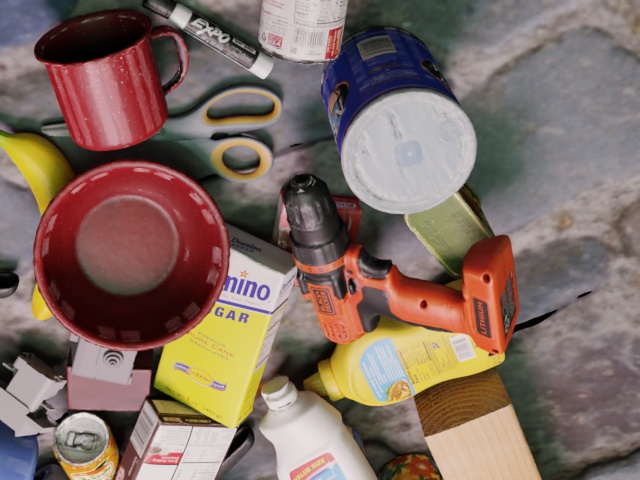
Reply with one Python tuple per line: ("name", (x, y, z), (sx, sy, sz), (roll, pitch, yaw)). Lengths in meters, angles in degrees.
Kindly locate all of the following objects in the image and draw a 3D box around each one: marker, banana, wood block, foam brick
("marker", (-0.092, -0.168, 0.862), (0.121, 0.020, 0.020), (29, 113, -21))
("banana", (-0.236, -0.015, 0.927), (0.070, 0.037, 0.198), (2, 121, 14))
("wood block", (0.172, 0.227, 1.089), (0.090, 0.091, 0.206), (-22, 120, 6))
("foam brick", (-0.197, 0.125, 1.004), (0.078, 0.051, 0.053), (4, 121, -10))

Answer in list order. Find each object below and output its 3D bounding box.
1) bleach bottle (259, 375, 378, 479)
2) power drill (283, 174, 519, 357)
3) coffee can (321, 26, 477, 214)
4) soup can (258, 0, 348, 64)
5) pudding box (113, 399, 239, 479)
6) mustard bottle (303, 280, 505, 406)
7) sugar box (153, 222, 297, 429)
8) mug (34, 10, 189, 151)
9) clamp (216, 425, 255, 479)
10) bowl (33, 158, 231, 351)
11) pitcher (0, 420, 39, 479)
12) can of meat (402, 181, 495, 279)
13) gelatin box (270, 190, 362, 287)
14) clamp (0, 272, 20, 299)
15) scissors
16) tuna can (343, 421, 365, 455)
("bleach bottle", (0.002, 0.239, 1.048), (0.103, 0.068, 0.251), (-18, 116, 20))
("power drill", (0.066, 0.024, 0.891), (0.188, 0.057, 0.184), (8, 139, 26))
("coffee can", (0.059, -0.098, 0.851), (0.102, 0.140, 0.103), (-3, 121, -6))
("soup can", (-0.009, -0.196, 0.827), (0.068, 0.068, 0.102), (4, 120, -10))
("pudding box", (-0.139, 0.209, 1.019), (0.089, 0.039, 0.114), (9, 116, -35))
("mustard bottle", (0.075, 0.110, 1.025), (0.191, 0.058, 0.096), (-22, 125, 6))
("sugar box", (-0.087, 0.078, 0.973), (0.093, 0.048, 0.176), (25, 120, 13))
("mug", (-0.157, -0.129, 0.843), (0.117, 0.093, 0.081), (-27, 128, -21))
("clamp", (-0.128, 0.252, 1.096), (0.120, 0.039, 0.171), (1, 122, -4))
("bowl", (-0.160, 0.010, 0.900), (0.162, 0.055, 0.162), (-3, 100, -15))
("pitcher", (-0.396, 0.200, 0.989), (0.242, 0.149, 0.145), (20, 101, -22))
("can of meat", (0.107, -0.025, 0.934), (0.057, 0.084, 0.102), (-36, 118, 14))
("gelatin box", (-0.006, 0.001, 0.966), (0.073, 0.030, 0.089), (7, 120, -11))
("clamp", (-0.383, 0.040, 0.937), (0.210, 0.036, 0.164), (-37, 119, 17))
("scissors", (-0.126, -0.079, 0.910), (0.202, 0.016, 0.096), (-15, 117, 1))
("tuna can", (0.004, 0.226, 1.099), (0.086, 0.034, 0.086), (-3, 121, -6))
